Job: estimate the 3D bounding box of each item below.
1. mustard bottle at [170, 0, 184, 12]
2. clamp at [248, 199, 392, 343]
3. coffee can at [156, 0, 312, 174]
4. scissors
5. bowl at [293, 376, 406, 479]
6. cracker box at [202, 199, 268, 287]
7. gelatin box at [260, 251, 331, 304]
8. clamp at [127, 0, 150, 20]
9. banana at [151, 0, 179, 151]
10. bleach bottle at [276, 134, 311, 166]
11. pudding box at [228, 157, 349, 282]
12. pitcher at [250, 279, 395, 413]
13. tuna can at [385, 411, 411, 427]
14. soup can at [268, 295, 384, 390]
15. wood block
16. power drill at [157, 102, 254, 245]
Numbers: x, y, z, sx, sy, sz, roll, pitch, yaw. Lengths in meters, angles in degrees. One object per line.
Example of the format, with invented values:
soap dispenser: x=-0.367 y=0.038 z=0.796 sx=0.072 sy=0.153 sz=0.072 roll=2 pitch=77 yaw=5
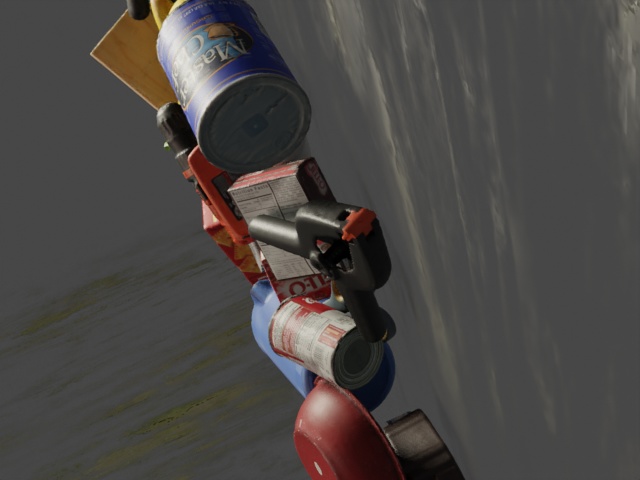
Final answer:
mustard bottle: x=-0.115 y=-0.218 z=1.147 sx=0.096 sy=0.058 sz=0.192 roll=28 pitch=-160 yaw=-33
clamp: x=0.005 y=0.008 z=0.922 sx=0.164 sy=0.036 sz=0.210 roll=39 pitch=161 yaw=9
coffee can: x=-0.079 y=-0.142 z=0.956 sx=0.103 sy=0.102 sz=0.140 roll=70 pitch=173 yaw=-48
scissors: x=0.024 y=0.084 z=1.102 sx=0.096 sy=0.016 sz=0.202 roll=54 pitch=152 yaw=11
bowl: x=0.021 y=0.219 z=1.081 sx=0.162 sy=0.055 sz=0.162 roll=49 pitch=156 yaw=30
cracker box: x=-0.107 y=-0.040 z=1.577 sx=0.213 sy=0.072 sz=0.164 roll=57 pitch=-159 yaw=-56
gelatin box: x=-0.011 y=0.031 z=1.160 sx=0.030 sy=0.089 sz=0.073 roll=-96 pitch=-14 yaw=-59
clamp: x=-0.214 y=-0.344 z=1.181 sx=0.171 sy=0.039 sz=0.120 roll=94 pitch=159 yaw=-49
banana: x=-0.162 y=-0.189 z=1.248 sx=0.037 sy=0.070 sz=0.198 roll=-52 pitch=-33 yaw=-57
bleach bottle: x=-0.052 y=-0.104 z=1.114 sx=0.102 sy=0.068 sz=0.251 roll=63 pitch=173 yaw=1
pudding box: x=-0.024 y=-0.018 z=1.026 sx=0.039 sy=0.090 sz=0.113 roll=-47 pitch=-62 yaw=-45
pitcher: x=0.013 y=0.128 z=1.271 sx=0.243 sy=0.149 sz=0.145 roll=-139 pitch=41 yaw=-71
tuna can: x=0.110 y=0.245 z=1.252 sx=0.086 sy=0.033 sz=0.086 roll=156 pitch=89 yaw=-85
soup can: x=0.005 y=0.101 z=1.056 sx=0.102 sy=0.068 sz=0.068 roll=21 pitch=142 yaw=47
wood block: x=-0.178 y=-0.199 z=1.337 sx=0.206 sy=0.090 sz=0.091 roll=40 pitch=180 yaw=-16
power drill: x=-0.110 y=-0.073 z=1.144 sx=0.184 sy=0.057 sz=0.188 roll=54 pitch=174 yaw=-9
